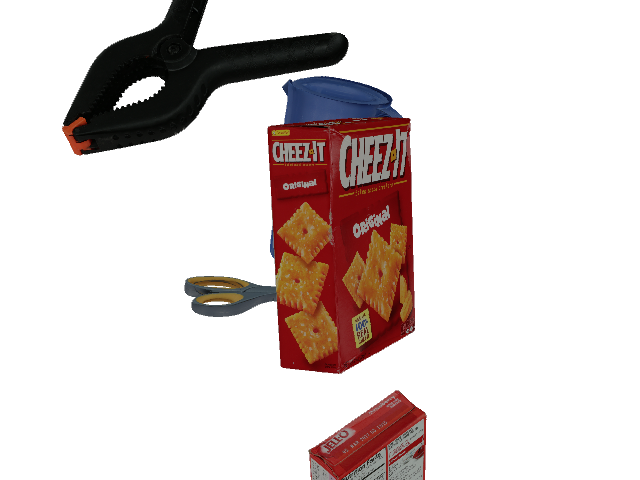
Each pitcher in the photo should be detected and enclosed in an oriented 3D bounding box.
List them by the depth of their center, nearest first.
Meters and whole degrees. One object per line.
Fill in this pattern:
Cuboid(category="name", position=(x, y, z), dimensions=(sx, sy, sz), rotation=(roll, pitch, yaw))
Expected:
Cuboid(category="pitcher", position=(0.014, -0.080, 1.367), dimensions=(0.144, 0.243, 0.149), rotation=(5, 21, -15))

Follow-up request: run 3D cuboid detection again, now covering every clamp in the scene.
Cuboid(category="clamp", position=(-0.094, -0.129, 0.788), dimensions=(0.165, 0.209, 0.036), rotation=(35, -21, 25))

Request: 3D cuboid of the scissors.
Cuboid(category="scissors", position=(-0.050, 0.063, 1.131), dimensions=(0.202, 0.016, 0.096), rotation=(6, 20, 7))

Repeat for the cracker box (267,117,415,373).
Cuboid(category="cracker box", position=(0.026, -0.003, 0.974), dimensions=(0.072, 0.214, 0.163), rotation=(3, 10, 29))

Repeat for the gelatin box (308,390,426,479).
Cuboid(category="gelatin box", position=(0.029, 0.145, 0.654), dimensions=(0.073, 0.089, 0.030), rotation=(-30, 45, -30))
